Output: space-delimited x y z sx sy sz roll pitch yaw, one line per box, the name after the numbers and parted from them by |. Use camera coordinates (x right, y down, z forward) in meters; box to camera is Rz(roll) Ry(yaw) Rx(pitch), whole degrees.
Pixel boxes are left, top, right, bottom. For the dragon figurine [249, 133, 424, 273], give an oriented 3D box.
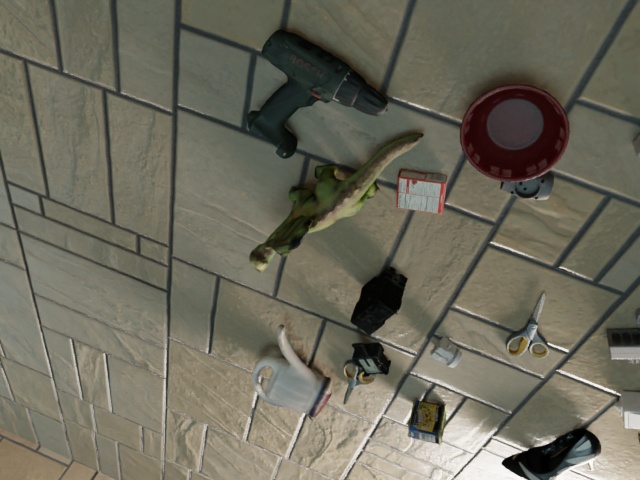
0.003 -0.047 0.941 0.121 0.248 0.404 46 132 -11 | dragon figurine

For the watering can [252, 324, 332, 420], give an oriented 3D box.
-0.069 0.370 1.393 0.224 0.106 0.339 24 132 2 | watering can
